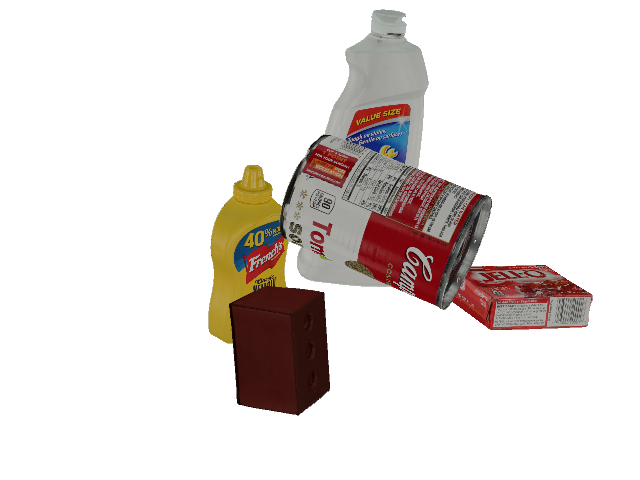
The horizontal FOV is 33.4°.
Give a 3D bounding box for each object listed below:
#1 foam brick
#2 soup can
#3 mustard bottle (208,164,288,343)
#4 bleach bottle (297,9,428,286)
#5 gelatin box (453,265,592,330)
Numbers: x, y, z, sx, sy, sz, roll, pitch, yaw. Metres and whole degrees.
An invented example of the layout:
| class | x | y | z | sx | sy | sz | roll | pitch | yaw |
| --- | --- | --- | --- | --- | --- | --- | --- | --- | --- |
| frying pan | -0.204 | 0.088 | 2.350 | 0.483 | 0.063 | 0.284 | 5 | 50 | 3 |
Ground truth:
| class | x | y | z | sx | sy | sz | roll | pitch | yaw |
| --- | --- | --- | --- | --- | --- | --- | --- | --- | --- |
| foam brick | -0.028 | 0.077 | 0.766 | 0.051 | 0.078 | 0.052 | 4 | 17 | 28 |
| soup can | 0.037 | -0.012 | 0.602 | 0.102 | 0.068 | 0.068 | 23 | 6 | 15 |
| mustard bottle | -0.075 | 0.011 | 1.149 | 0.096 | 0.192 | 0.058 | -20 | 33 | -41 |
| bleach bottle | 0.040 | -0.084 | 0.978 | 0.102 | 0.251 | 0.068 | 5 | 22 | -1 |
| gelatin box | 0.154 | 0.043 | 0.833 | 0.089 | 0.030 | 0.073 | 0 | 17 | -19 |
